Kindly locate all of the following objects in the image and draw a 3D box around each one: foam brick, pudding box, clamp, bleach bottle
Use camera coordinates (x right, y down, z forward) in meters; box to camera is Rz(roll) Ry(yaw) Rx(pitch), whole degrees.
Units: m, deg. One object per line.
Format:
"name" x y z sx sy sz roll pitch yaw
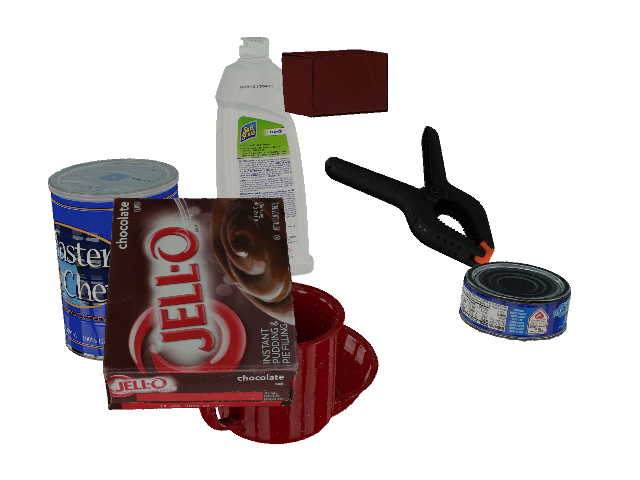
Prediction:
"foam brick" 0.013 -0.135 0.912 0.078 0.051 0.053 -8 16 -29
"pudding box" -0.060 0.029 0.533 0.090 0.113 0.039 0 -44 -8
"clamp" 0.113 -0.045 1.203 0.164 0.210 0.036 -15 -37 -27
"bleach bottle" -0.060 -0.087 1.128 0.102 0.251 0.068 -7 16 -23

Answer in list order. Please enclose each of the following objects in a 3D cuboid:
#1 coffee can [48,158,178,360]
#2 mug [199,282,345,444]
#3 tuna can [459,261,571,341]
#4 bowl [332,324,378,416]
"coffee can" -0.163 0.013 0.872 0.103 0.140 0.103 -1 19 0
"mug" -0.038 0.089 0.723 0.093 0.081 0.117 19 31 32
"tuna can" 0.155 0.047 0.848 0.086 0.034 0.086 4 20 -1
"bowl" -0.020 0.146 1.141 0.162 0.055 0.162 3 29 -2
